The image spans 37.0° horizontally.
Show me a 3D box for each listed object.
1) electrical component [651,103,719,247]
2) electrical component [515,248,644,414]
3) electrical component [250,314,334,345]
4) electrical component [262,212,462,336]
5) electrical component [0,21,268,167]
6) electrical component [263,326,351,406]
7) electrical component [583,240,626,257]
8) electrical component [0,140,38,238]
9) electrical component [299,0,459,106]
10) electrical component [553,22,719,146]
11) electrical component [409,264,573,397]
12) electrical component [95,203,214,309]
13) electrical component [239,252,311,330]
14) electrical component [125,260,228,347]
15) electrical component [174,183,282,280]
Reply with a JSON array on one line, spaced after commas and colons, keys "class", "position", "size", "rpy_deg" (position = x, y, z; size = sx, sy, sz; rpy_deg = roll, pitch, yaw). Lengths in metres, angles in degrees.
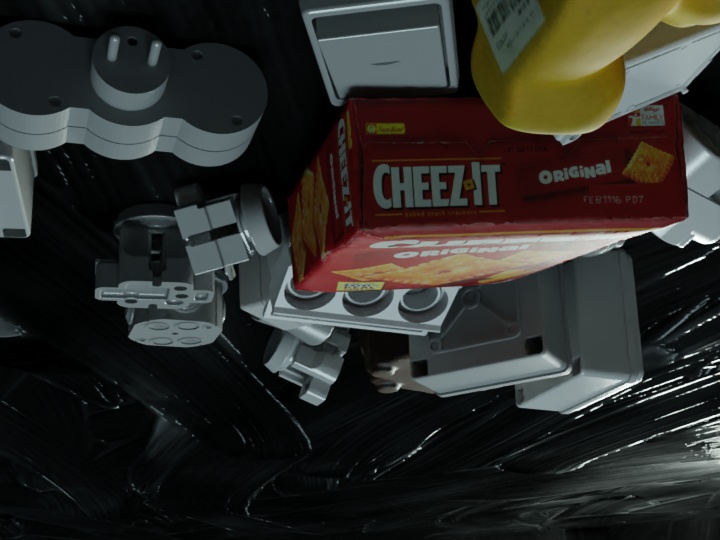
[{"class": "electrical component", "position": [0.190, -0.055, 0.633], "size": [0.095, 0.053, 0.059], "rpy_deg": [17, 127, -42]}, {"class": "electrical component", "position": [0.168, 0.048, 0.851], "size": [0.056, 0.108, 0.108], "rpy_deg": [8, 157, -18]}, {"class": "electrical component", "position": [-0.057, 0.032, 0.876], "size": [0.065, 0.044, 0.044], "rpy_deg": [22, 148, -38]}, {"class": "electrical component", "position": [0.000, 0.000, 0.741], "size": [0.121, 0.063, 0.078], "rpy_deg": [8, 128, -20]}, {"class": "electrical component", "position": [-0.113, -0.092, 0.522], "size": [0.138, 0.052, 0.073], "rpy_deg": [4, 158, -17]}, {"class": "electrical component", "position": [-0.048, 0.070, 0.937], "size": [0.057, 0.078, 0.058], "rpy_deg": [26, 151, -13]}, {"class": "electrical component", "position": [0.158, -0.030, 0.736], "size": [0.062, 0.043, 0.043], "rpy_deg": [15, 153, -42]}, {"class": "electrical component", "position": [-0.235, -0.062, 0.579], "size": [0.109, 0.056, 0.108], "rpy_deg": [2, 159, -11]}, {"class": "electrical component", "position": [0.011, -0.111, 0.478], "size": [0.062, 0.061, 0.096], "rpy_deg": [-5, 159, 6]}, {"class": "electrical component", "position": [0.120, -0.109, 0.477], "size": [0.096, 0.061, 0.061], "rpy_deg": [-24, 165, -24]}, {"class": "electrical component", "position": [0.093, 0.029, 0.790], "size": [0.109, 0.108, 0.056], "rpy_deg": [-14, 154, 28]}, {"class": "electrical component", "position": [-0.139, -0.009, 0.731], "size": [0.078, 0.057, 0.058], "rpy_deg": [2, 159, -13]}, {"class": "electrical component", "position": [-0.041, 0.008, 0.803], "size": [0.077, 0.047, 0.066], "rpy_deg": [-14, 157, 23]}, {"class": "electrical component", "position": [-0.143, 0.026, 0.831], "size": [0.080, 0.051, 0.080], "rpy_deg": [-2, 159, -1]}, {"class": "electrical component", "position": [-0.083, -0.028, 0.694], "size": [0.055, 0.066, 0.048], "rpy_deg": [-15, -168, 9]}]
